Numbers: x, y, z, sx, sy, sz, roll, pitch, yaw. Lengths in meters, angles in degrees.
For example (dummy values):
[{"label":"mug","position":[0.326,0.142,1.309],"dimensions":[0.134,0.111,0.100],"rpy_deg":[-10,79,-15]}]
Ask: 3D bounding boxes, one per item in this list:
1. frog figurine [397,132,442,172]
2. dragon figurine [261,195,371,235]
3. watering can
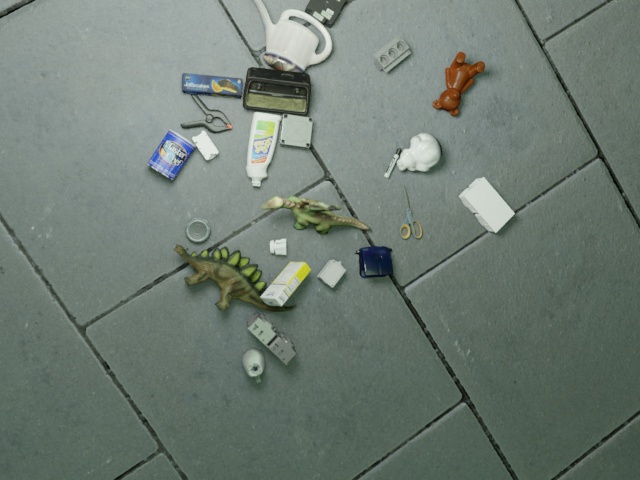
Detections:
[{"label":"frog figurine","position":[0.356,-0.312,1.868],"dimensions":[0.160,0.124,0.135],"rpy_deg":[-22,115,-20]},{"label":"dragon figurine","position":[0.005,-0.088,1.747],"dimensions":[0.410,0.242,0.123],"rpy_deg":[9,86,-8]},{"label":"watering can","position":[-0.130,-0.700,1.779],"dimensions":[0.346,0.104,0.225],"rpy_deg":[24,87,-11]}]
